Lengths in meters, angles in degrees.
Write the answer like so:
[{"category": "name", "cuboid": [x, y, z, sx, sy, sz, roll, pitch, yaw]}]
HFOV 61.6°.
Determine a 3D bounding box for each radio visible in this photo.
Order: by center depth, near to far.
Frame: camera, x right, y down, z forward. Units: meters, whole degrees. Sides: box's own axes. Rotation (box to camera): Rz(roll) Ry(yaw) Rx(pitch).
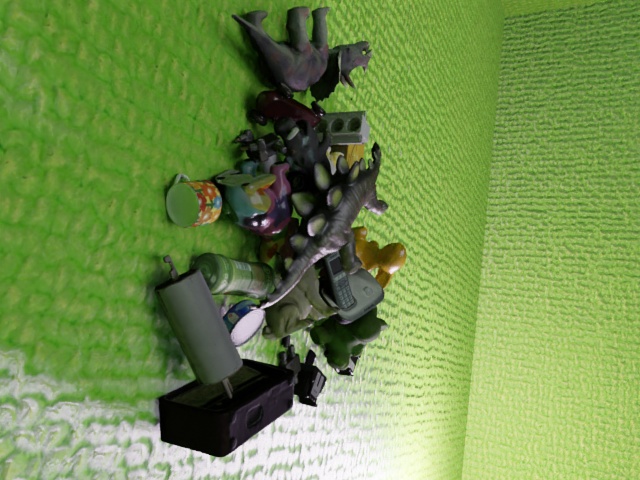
[{"category": "radio", "cuboid": [-0.147, 0.274, 0.910, 0.229, 0.131, 0.073, -14, 106, -60]}]

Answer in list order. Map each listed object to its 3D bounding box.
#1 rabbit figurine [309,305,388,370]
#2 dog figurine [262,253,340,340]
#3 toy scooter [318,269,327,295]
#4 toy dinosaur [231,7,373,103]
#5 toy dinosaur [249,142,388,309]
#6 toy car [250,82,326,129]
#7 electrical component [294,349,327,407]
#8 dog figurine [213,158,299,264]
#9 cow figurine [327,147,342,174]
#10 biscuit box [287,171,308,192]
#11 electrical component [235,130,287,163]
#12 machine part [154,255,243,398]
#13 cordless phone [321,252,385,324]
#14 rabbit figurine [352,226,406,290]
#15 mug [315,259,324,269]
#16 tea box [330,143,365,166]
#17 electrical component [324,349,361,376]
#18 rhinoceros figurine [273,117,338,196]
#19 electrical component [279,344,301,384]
[{"category": "rabbit figurine", "cuboid": [0.090, 0.214, 1.244, 0.159, 0.170, 0.121, -28, 88, -38]}, {"category": "dog figurine", "cuboid": [-0.070, 0.093, 1.108, 0.172, 0.121, 0.190, -22, 84, -38]}, {"category": "toy scooter", "cuboid": [0.042, 0.097, 1.299, 0.184, 0.075, 0.135, -67, 152, -21]}, {"category": "toy dinosaur", "cuboid": [-0.046, -0.361, 1.077, 0.405, 0.131, 0.192, -32, 120, -49]}, {"category": "toy dinosaur", "cuboid": [0.015, -0.032, 1.023, 0.471, 0.105, 0.198, -61, 143, -27]}, {"category": "toy car", "cuboid": [-0.062, -0.258, 1.079, 0.053, 0.089, 0.202, 52, 21, 18]}, {"category": "electrical component", "cuboid": [-0.019, 0.315, 1.239, 0.119, 0.048, 0.074, -65, 145, -33]}, {"category": "dog figurine", "cuboid": [-0.105, -0.031, 0.997, 0.191, 0.109, 0.219, -46, 134, -52]}, {"category": "cow figurine", "cuboid": [-0.012, -0.166, 1.200, 0.167, 0.068, 0.098, 8, 92, -61]}, {"category": "biscuit box", "cuboid": [-0.006, -0.086, 1.216, 0.202, 0.063, 0.059, 39, 57, -56]}, {"category": "electrical component", "cuboid": [-0.111, -0.173, 0.979, 0.045, 0.078, 0.102, 69, -7, -31]}, {"category": "machine part", "cuboid": [-0.188, 0.135, 0.836, 0.079, 0.079, 0.243, -35, 104, -56]}, {"category": "cordless phone", "cuboid": [0.060, 0.077, 1.185, 0.146, 0.089, 0.184, -28, 112, -38]}, {"category": "rabbit figurine", "cuboid": [0.141, 0.053, 1.386, 0.122, 0.173, 0.162, -47, 128, -55]}, {"category": "mug", "cuboid": [-0.003, -0.004, 1.221, 0.107, 0.081, 0.109, -53, 135, -61]}, {"category": "tea box", "cuboid": [0.056, -0.173, 1.320, 0.098, 0.068, 0.169, 15, 78, -60]}, {"category": "electrical component", "cuboid": [0.067, 0.266, 1.384, 0.134, 0.058, 0.114, -66, 147, -35]}, {"category": "rhinoceros figurine", "cuboid": [-0.027, -0.167, 1.070, 0.112, 0.073, 0.190, -50, 129, -23]}, {"category": "electrical component", "cuboid": [-0.067, 0.278, 1.173, 0.063, 0.021, 0.093, -30, 119, -57]}]
